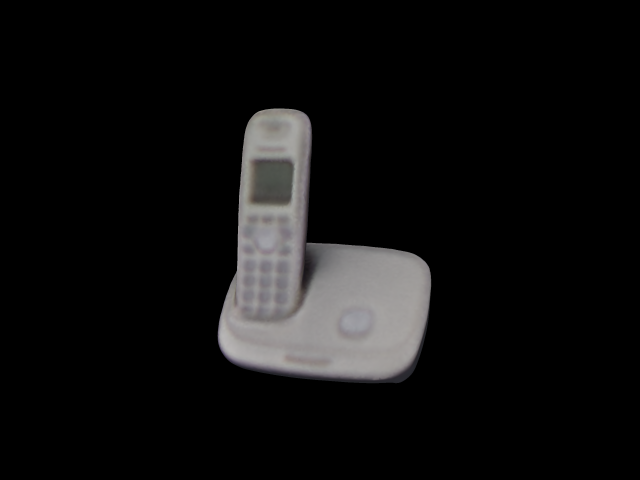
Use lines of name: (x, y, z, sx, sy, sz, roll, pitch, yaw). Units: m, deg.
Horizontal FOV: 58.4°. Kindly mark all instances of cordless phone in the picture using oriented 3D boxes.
cordless phone: (0.004, 0.001, 0.400, 0.147, 0.185, 0.094, 3, 10, 15)
